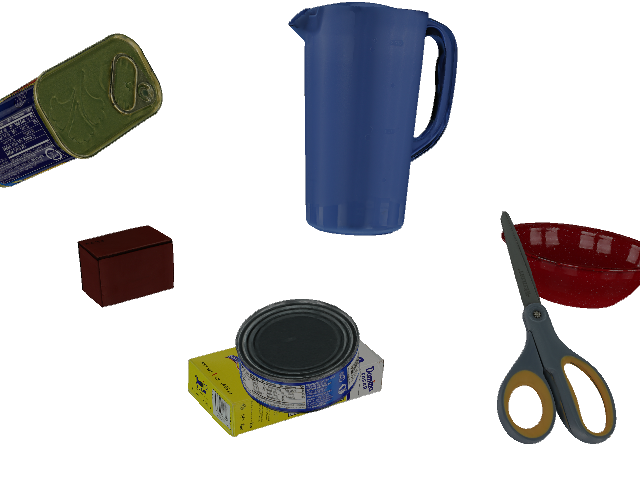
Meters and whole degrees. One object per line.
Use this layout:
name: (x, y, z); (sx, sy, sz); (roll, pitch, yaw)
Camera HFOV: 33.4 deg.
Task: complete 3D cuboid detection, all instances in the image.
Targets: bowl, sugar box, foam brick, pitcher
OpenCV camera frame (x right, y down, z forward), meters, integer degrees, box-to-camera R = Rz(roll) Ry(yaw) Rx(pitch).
bowl: (0.264, 0.029, 1.103); (0.162, 0.055, 0.162); (5, 17, -2)
sugar box: (-0.034, 0.134, 1.067); (0.175, 0.048, 0.093); (-15, 32, -30)
foam brick: (-0.186, 0.023, 1.024); (0.078, 0.051, 0.053); (-15, 25, -30)
pitcher: (0.053, -0.132, 1.151); (0.149, 0.243, 0.144); (7, 11, 26)

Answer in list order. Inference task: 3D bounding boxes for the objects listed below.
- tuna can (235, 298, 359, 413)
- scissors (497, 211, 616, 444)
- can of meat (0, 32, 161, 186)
tuna can: (-0.015, 0.080, 0.742); (0.086, 0.034, 0.086); (-2, 35, 1)
scissors: (0.154, 0.073, 0.828); (0.096, 0.202, 0.016); (-21, -26, -15)
can of meat: (-0.166, -0.082, 0.683); (0.084, 0.057, 0.102); (-17, 19, 37)
